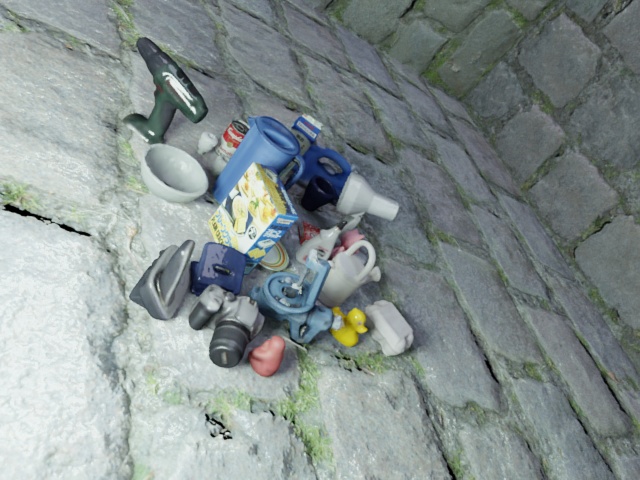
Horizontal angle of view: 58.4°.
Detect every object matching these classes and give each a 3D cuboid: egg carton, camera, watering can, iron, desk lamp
[{"bbox_3d":[0.178,0.230,1.506,0.150,0.069,0.107,52,32,14],"label":"egg carton"},{"bbox_3d":[-0.183,0.171,1.131,0.143,0.100,0.137,33,32,-17],"label":"camera"},{"bbox_3d":[0.077,0.078,1.454,0.173,0.193,0.100,-6,56,-52],"label":"watering can"},{"bbox_3d":[0.032,-0.221,1.815,0.259,0.141,0.118,26,35,-27],"label":"iron"},{"bbox_3d":[0.113,-0.068,1.654,0.204,0.213,0.118,35,32,-14],"label":"desk lamp"}]

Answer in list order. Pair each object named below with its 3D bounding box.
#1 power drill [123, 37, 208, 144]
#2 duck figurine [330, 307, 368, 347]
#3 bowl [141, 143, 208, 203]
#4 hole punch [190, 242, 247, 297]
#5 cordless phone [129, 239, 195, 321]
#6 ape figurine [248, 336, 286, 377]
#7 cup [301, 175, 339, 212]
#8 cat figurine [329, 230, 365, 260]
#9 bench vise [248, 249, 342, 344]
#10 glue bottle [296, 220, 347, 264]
[{"bbox_3d":[-0.395,-0.348,1.409,0.230,0.208,0.076,40,31,-6],"label":"power drill"},{"bbox_3d":[0.072,0.200,1.405,0.104,0.086,0.078,50,31,10],"label":"duck figurine"},{"bbox_3d":[-0.351,-0.143,1.342,0.168,0.074,0.167,30,34,-22],"label":"bowl"},{"bbox_3d":[-0.214,0.072,1.225,0.109,0.091,0.101,22,37,-31],"label":"hole punch"},{"bbox_3d":[-0.270,0.051,1.093,0.094,0.184,0.147,33,32,-16],"label":"cordless phone"},{"bbox_3d":[-0.100,0.229,1.165,0.078,0.092,0.076,18,39,-36],"label":"ape figurine"},{"bbox_3d":[-0.001,-0.123,1.702,0.118,0.094,0.091,36,32,-13],"label":"cup"},{"bbox_3d":[0.073,0.020,1.593,0.067,0.117,0.128,48,31,8],"label":"cat figurine"},{"bbox_3d":[-0.026,0.115,1.264,0.208,0.219,0.121,22,37,-31],"label":"bench vise"},{"bbox_3d":[0.014,0.005,1.488,0.078,0.173,0.037,24,36,-30],"label":"glue bottle"}]
